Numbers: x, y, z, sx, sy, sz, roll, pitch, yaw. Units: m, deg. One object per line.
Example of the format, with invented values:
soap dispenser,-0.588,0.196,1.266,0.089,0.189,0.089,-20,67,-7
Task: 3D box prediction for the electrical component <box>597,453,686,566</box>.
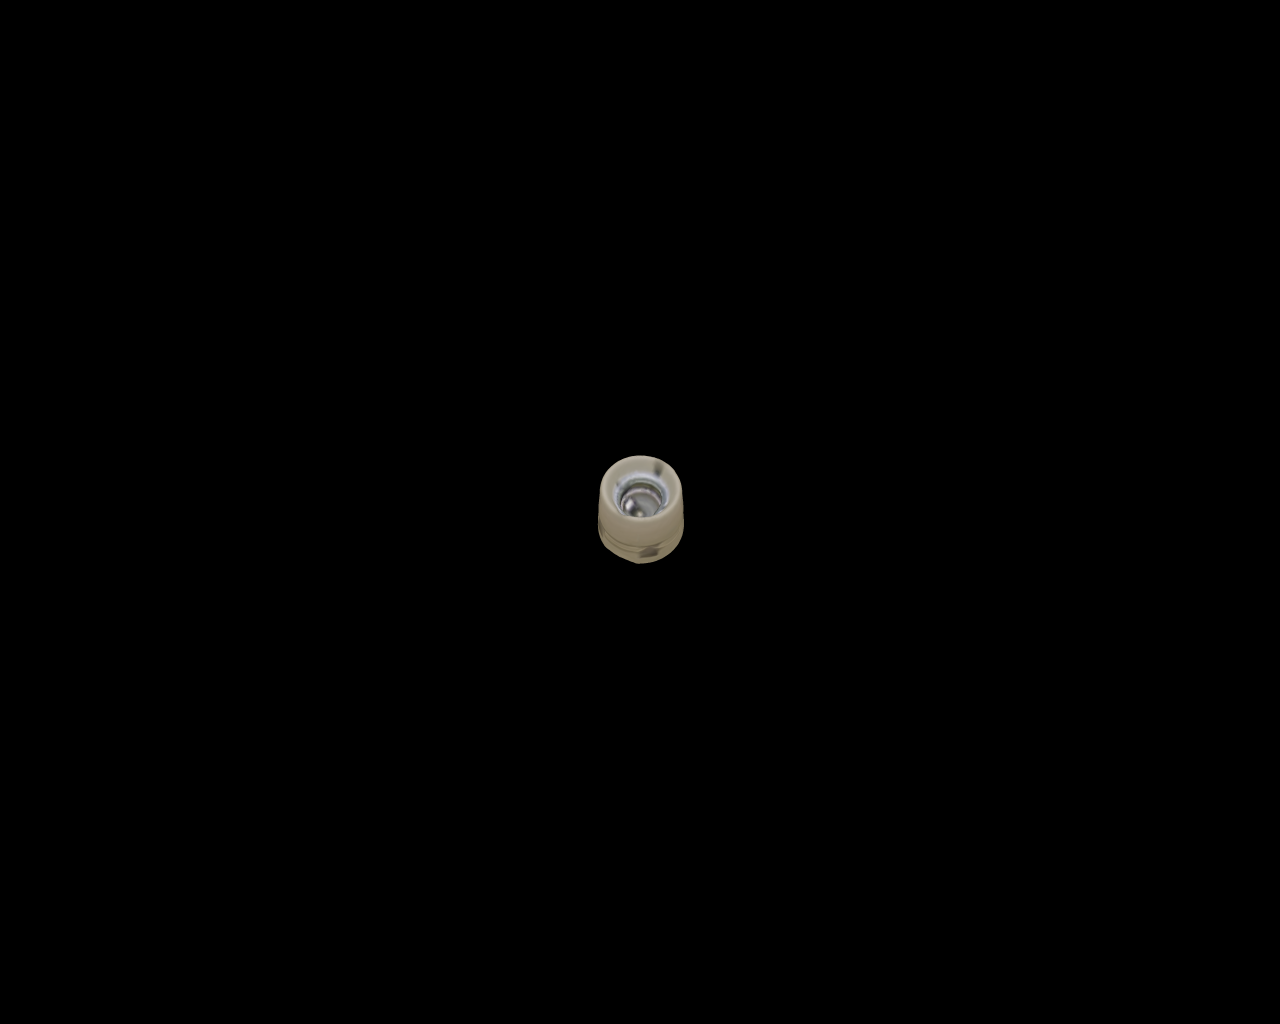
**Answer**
electrical component,0.001,-0.003,0.650,0.055,0.055,0.047,0,-32,0
